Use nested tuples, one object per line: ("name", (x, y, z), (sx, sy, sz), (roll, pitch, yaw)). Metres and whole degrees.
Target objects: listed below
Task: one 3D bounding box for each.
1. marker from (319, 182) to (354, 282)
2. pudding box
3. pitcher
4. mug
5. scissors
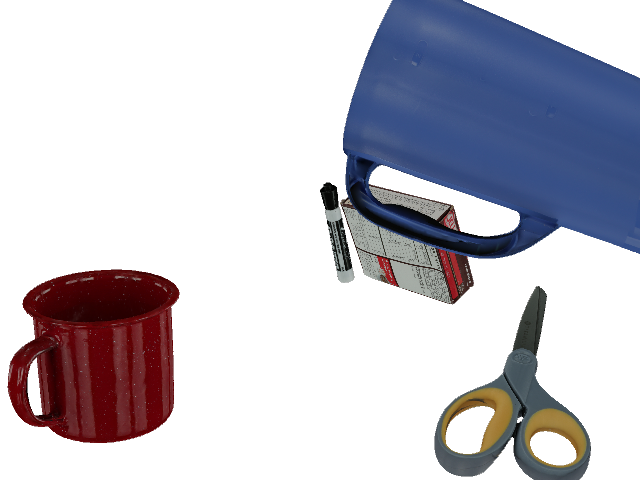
("marker", (0.018, -0.009, 1.184), (0.020, 0.121, 0.020), (-10, 28, 5))
("pudding box", (0.078, 0.002, 0.969), (0.114, 0.090, 0.039), (16, 46, 41))
("pitcher", (0.141, -0.070, 0.746), (0.243, 0.149, 0.144), (23, 48, 9))
("mug", (-0.139, 0.074, 0.647), (0.093, 0.081, 0.117), (12, 21, 32))
("scissors", (0.139, 0.088, 0.659), (0.096, 0.016, 0.201), (19, 35, 27))
